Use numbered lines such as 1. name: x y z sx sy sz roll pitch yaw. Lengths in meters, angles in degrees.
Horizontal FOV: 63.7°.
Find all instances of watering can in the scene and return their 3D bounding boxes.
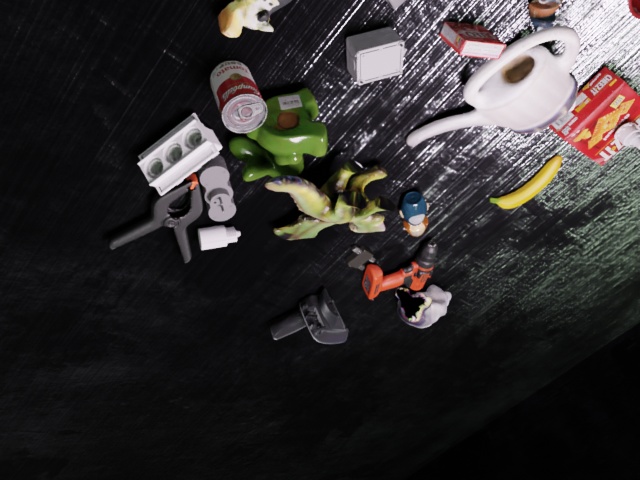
1. watering can: 0.350 -0.268 1.000 0.223 0.106 0.342 15 140 -40

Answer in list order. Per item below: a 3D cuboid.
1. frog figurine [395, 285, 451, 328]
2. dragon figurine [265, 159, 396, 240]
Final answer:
1. frog figurine: 0.304 0.190 1.479 0.136 0.124 0.159 -12 165 41
2. dragon figurine: 0.003 -0.052 1.025 0.410 0.124 0.239 1 150 -41
